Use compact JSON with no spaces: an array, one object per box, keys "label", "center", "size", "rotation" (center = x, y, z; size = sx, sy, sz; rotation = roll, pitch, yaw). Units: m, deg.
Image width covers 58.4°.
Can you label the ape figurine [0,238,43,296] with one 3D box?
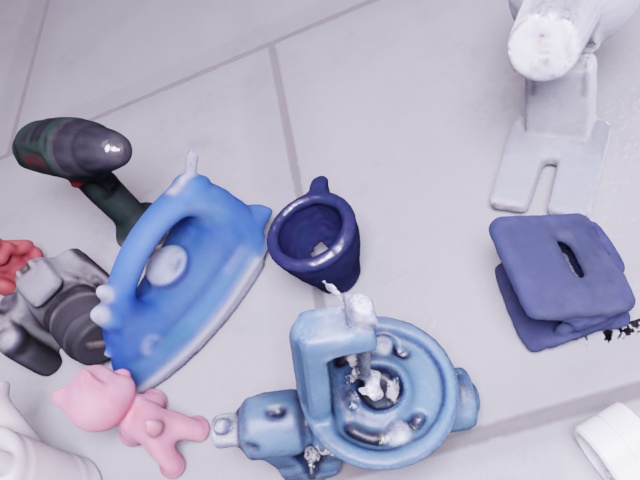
[{"label":"ape figurine","center":[-0.415,0.027,0.756],"size":[0.075,0.092,0.078],"rotation":[25,70,35]}]

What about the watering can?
[{"label":"watering can","center":[-0.297,0.213,0.508],"size":[0.101,0.195,0.172],"rotation":[-40,51,-7]}]

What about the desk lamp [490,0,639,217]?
[{"label":"desk lamp","center":[0.225,-0.161,0.532],"size":[0.117,0.214,0.203],"rotation":[9,61,29]}]

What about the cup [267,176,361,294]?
[{"label":"cup","center":[0.005,0.002,0.590],"size":[0.091,0.095,0.118],"rotation":[-7,55,19]}]

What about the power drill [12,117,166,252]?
[{"label":"power drill","center":[-0.249,-0.065,0.674],"size":[0.228,0.209,0.076],"rotation":[16,64,31]}]

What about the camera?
[{"label":"camera","center":[-0.298,0.091,0.655],"size":[0.136,0.101,0.143],"rotation":[33,74,37]}]

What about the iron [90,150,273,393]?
[{"label":"iron","center":[-0.166,0.035,0.611],"size":[0.118,0.142,0.258],"rotation":[17,65,32]}]

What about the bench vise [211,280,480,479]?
[{"label":"bench vise","center":[0.007,0.122,0.423],"size":[0.207,0.220,0.121],"rotation":[-32,50,0]}]

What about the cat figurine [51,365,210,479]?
[{"label":"cat figurine","center":[-0.187,0.162,0.545],"size":[0.127,0.118,0.067],"rotation":[16,65,32]}]

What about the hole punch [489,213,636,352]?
[{"label":"hole punch","center":[0.205,0.025,0.490],"size":[0.101,0.091,0.108],"rotation":[-20,51,10]}]
